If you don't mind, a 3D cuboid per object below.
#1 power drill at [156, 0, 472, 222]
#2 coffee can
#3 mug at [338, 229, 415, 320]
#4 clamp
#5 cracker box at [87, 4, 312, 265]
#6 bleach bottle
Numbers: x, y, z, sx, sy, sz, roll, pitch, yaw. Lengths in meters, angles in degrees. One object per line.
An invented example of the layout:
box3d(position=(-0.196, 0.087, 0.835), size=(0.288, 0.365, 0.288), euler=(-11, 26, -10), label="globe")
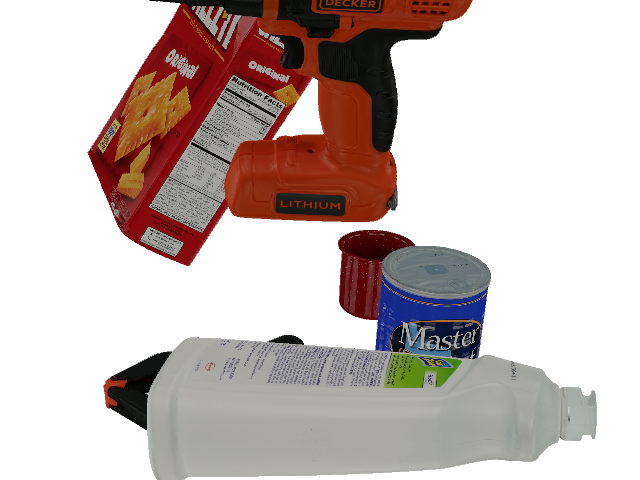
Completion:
box3d(position=(-0.016, -0.093, 0.599), size=(0.184, 0.057, 0.188), euler=(3, -42, -3), label="power drill")
box3d(position=(0.105, 0.089, 1.031), size=(0.103, 0.140, 0.103), euler=(3, 24, -2), label="coffee can")
box3d(position=(0.075, 0.045, 1.267), size=(0.117, 0.081, 0.093), euler=(14, 25, 22), label="mug")
box3d(position=(-0.089, 0.119, 0.883), size=(0.171, 0.039, 0.120), euler=(9, 38, -1), label="clamp")
box3d(position=(-0.095, -0.112, 0.846), size=(0.072, 0.214, 0.164), euler=(26, 16, -31), label="cracker box")
box3d(position=(0.033, 0.101, 0.626), size=(0.251, 0.068, 0.102), euler=(1, 18, 9), label="bleach bottle")
